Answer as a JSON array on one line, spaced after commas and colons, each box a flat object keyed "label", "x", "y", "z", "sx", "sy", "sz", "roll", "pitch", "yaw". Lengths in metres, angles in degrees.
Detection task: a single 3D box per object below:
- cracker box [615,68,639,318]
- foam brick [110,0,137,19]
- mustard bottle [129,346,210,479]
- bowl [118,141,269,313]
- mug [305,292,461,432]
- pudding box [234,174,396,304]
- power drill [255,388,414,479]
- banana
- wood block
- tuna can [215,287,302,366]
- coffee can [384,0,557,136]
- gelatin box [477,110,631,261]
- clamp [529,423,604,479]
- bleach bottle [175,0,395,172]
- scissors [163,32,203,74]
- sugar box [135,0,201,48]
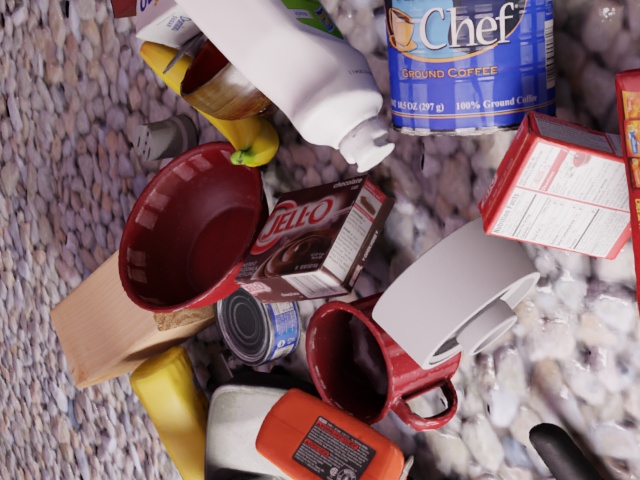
[{"label": "cracker box", "x": 0.257, "y": -0.011, "z": 0.511, "sx": 0.214, "sy": 0.071, "sz": 0.164, "roll": 3, "pitch": 106, "yaw": 49}, {"label": "foam brick", "x": -0.137, "y": -0.223, "z": 0.907, "sx": 0.053, "sy": 0.078, "sz": 0.051, "roll": -12, "pitch": 94, "yaw": 54}, {"label": "mustard bottle", "x": -0.115, "y": 0.200, "z": 1.020, "sx": 0.191, "sy": 0.058, "sz": 0.096, "roll": 64, "pitch": -179, "yaw": -6}, {"label": "bowl", "x": -0.098, "y": -0.002, "z": 0.920, "sx": 0.162, "sy": 0.055, "sz": 0.162, "roll": -20, "pitch": 53, "yaw": 29}, {"label": "mug", "x": 0.056, "y": 0.088, "z": 0.779, "sx": 0.117, "sy": 0.081, "sz": 0.093, "roll": 50, "pitch": 136, "yaw": 28}, {"label": "pudding box", "x": -0.005, "y": 0.001, "z": 0.818, "sx": 0.039, "sy": 0.090, "sz": 0.114, "roll": 42, "pitch": 151, "yaw": -29}, {"label": "power drill", "x": 0.025, "y": 0.172, "z": 0.785, "sx": 0.185, "sy": 0.187, "sz": 0.057, "roll": 24, "pitch": 76, "yaw": 33}, {"label": "banana", "x": -0.085, "y": -0.113, "z": 0.895, "sx": 0.037, "sy": 0.069, "sz": 0.198, "roll": -51, "pitch": 48, "yaw": 9}, {"label": "wood block", "x": -0.178, "y": 0.068, "z": 1.051, "sx": 0.206, "sy": 0.090, "sz": 0.091, "roll": -34, "pitch": 76, "yaw": 51}, {"label": "tuna can", "x": -0.056, "y": 0.068, "z": 0.946, "sx": 0.086, "sy": 0.033, "sz": 0.086, "roll": 21, "pitch": 118, "yaw": 45}, {"label": "coffee can", "x": 0.089, "y": -0.140, "z": 0.642, "sx": 0.103, "sy": 0.102, "sz": 0.140, "roll": 12, "pitch": 112, "yaw": 48}, {"label": "gelatin box", "x": 0.147, "y": -0.031, "z": 0.624, "sx": 0.030, "sy": 0.089, "sz": 0.073, "roll": -92, "pitch": 19, "yaw": -49}, {"label": "clamp", "x": 0.207, "y": 0.213, "z": 0.676, "sx": 0.210, "sy": 0.036, "sz": 0.164, "roll": 12, "pitch": 112, "yaw": 46}, {"label": "bleach bottle", "x": -0.043, "y": -0.147, "z": 0.665, "sx": 0.068, "sy": 0.102, "sz": 0.251, "roll": -44, "pitch": 76, "yaw": 30}, {"label": "scissors", "x": -0.066, "y": -0.208, "z": 0.836, "sx": 0.202, "sy": 0.016, "sz": 0.096, "roll": -24, "pitch": 52, "yaw": 49}, {"label": "sugar box", "x": -0.106, "y": -0.251, "z": 0.841, "sx": 0.094, "sy": 0.048, "sz": 0.176, "roll": -18, "pitch": 66, "yaw": 52}]
